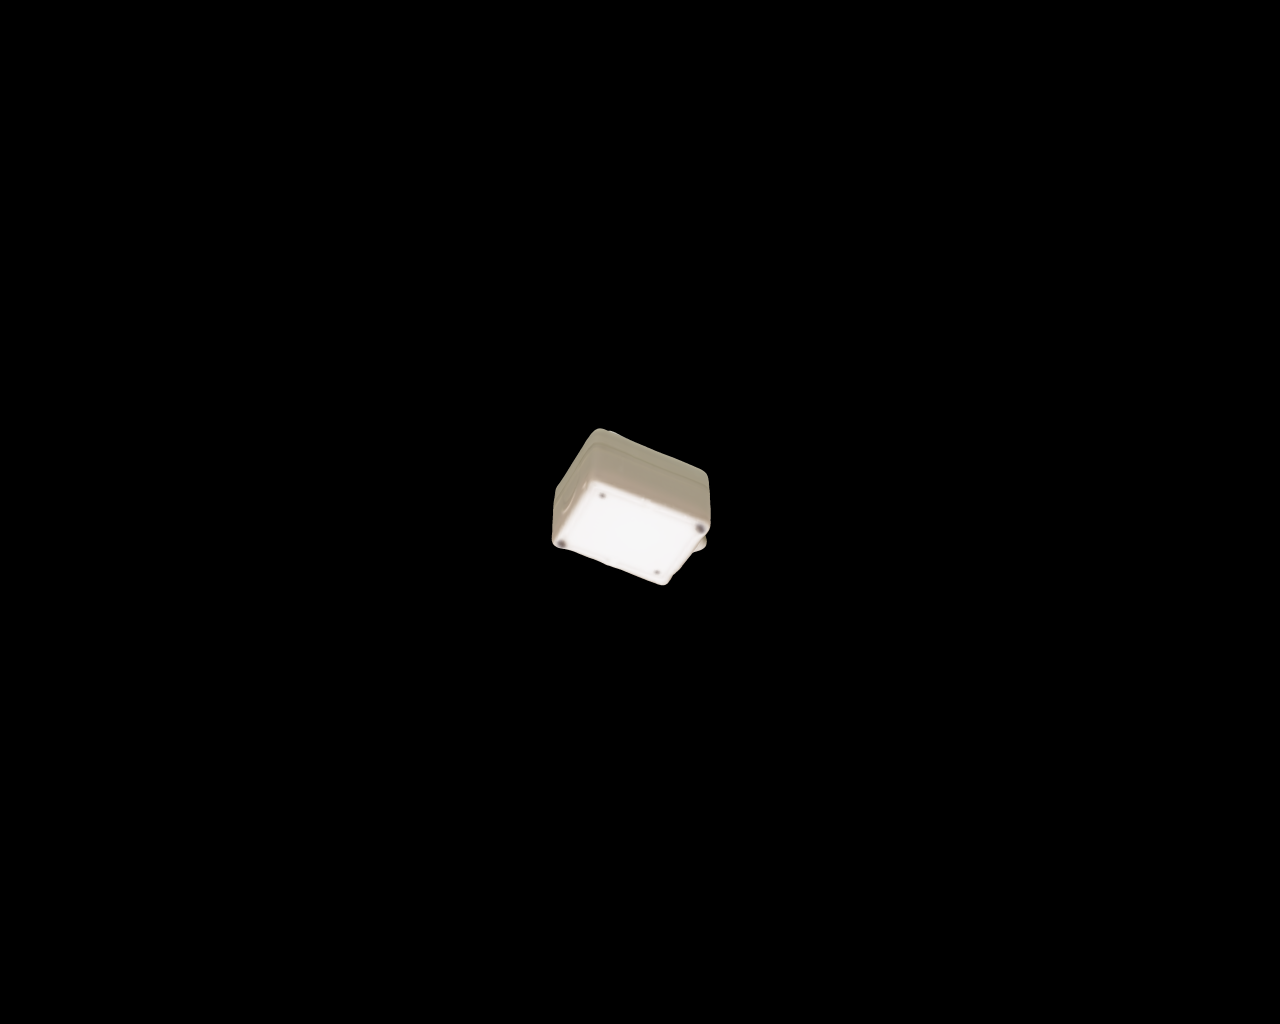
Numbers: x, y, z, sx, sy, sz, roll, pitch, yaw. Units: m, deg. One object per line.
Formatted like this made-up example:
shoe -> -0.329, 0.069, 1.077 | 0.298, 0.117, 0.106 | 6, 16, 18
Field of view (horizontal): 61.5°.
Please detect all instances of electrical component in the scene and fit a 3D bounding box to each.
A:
electrical component -> 0.001, -0.003, 0.650 | 0.096, 0.061, 0.061 | 22, 38, -18
